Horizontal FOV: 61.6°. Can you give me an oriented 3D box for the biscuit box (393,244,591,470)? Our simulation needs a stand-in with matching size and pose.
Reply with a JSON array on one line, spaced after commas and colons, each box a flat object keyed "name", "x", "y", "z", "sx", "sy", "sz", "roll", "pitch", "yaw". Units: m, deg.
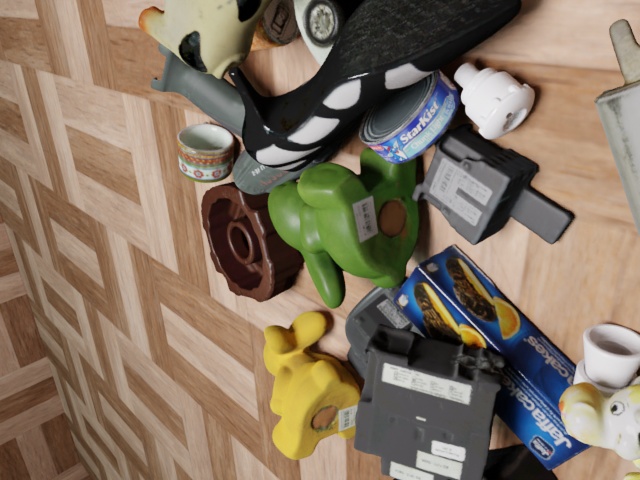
[{"name": "biscuit box", "x": 0.160, "y": 0.100, "z": 0.486, "sx": 0.203, "sy": 0.059, "sz": 0.062, "roll": 48, "pitch": 138, "yaw": 21}]

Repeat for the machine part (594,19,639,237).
[{"name": "machine part", "x": 0.232, "y": -0.022, "z": 0.323, "sx": 0.079, "sy": 0.079, "sz": 0.243, "roll": -16, "pitch": 96, "yaw": 52}]

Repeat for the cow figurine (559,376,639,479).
[{"name": "cow figurine", "x": 0.255, "y": 0.143, "z": 0.362, "sx": 0.167, "sy": 0.068, "sz": 0.098, "roll": 34, "pitch": 126, "yaw": 5}]

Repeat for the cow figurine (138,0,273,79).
[{"name": "cow figurine", "x": -0.068, "y": -0.216, "z": 0.436, "sx": 0.127, "sy": 0.085, "sz": 0.195, "roll": 44, "pitch": 137, "yaw": 4}]

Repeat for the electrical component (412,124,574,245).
[{"name": "electrical component", "x": 0.142, "y": -0.035, "z": 0.447, "sx": 0.119, "sy": 0.048, "sz": 0.074, "roll": 46, "pitch": 139, "yaw": 27}]

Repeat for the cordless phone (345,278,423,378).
[{"name": "cordless phone", "x": 0.084, "y": 0.142, "z": 0.602, "sx": 0.147, "sy": 0.089, "sz": 0.184, "roll": 47, "pitch": 150, "yaw": 21}]

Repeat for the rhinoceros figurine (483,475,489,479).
[{"name": "rhinoceros figurine", "x": 0.114, "y": 0.288, "z": 0.523, "sx": 0.112, "sy": 0.073, "sz": 0.190, "roll": 47, "pitch": 136, "yaw": 9}]

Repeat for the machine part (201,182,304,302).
[{"name": "machine part", "x": -0.098, "y": -0.001, "z": 0.745, "sx": 0.180, "sy": 0.056, "sz": 0.179, "roll": 27, "pitch": 128, "yaw": 41}]

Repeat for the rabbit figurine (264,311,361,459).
[{"name": "rabbit figurine", "x": -0.032, "y": 0.175, "z": 0.717, "sx": 0.173, "sy": 0.122, "sz": 0.162, "roll": 42, "pitch": 148, "yaw": 56}]

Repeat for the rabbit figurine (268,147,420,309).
[{"name": "rabbit figurine", "x": 0.019, "y": -0.018, "z": 0.561, "sx": 0.170, "sy": 0.121, "sz": 0.158, "roll": 10, "pitch": 128, "yaw": 50}]

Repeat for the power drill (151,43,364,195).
[{"name": "power drill", "x": -0.075, "y": -0.151, "z": 0.586, "sx": 0.207, "sy": 0.086, "sz": 0.232, "roll": 36, "pitch": 150, "yaw": -10}]

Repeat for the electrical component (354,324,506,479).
[{"name": "electrical component", "x": 0.091, "y": 0.150, "z": 0.465, "sx": 0.115, "sy": 0.058, "sz": 0.134, "roll": 13, "pitch": 114, "yaw": 20}]

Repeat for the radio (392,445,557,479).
[{"name": "radio", "x": 0.166, "y": 0.308, "z": 0.583, "sx": 0.131, "sy": 0.073, "sz": 0.229, "roll": 59, "pitch": 141, "yaw": 10}]

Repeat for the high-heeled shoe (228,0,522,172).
[{"name": "high-heeled shoe", "x": 0.039, "y": -0.116, "z": 0.448, "sx": 0.249, "sy": 0.145, "sz": 0.086, "roll": -7, "pitch": 63, "yaw": 20}]

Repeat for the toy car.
[{"name": "toy car", "x": -0.002, "y": -0.243, "z": 0.485, "sx": 0.056, "sy": 0.073, "sz": 0.201, "roll": -28, "pitch": 87, "yaw": 52}]
